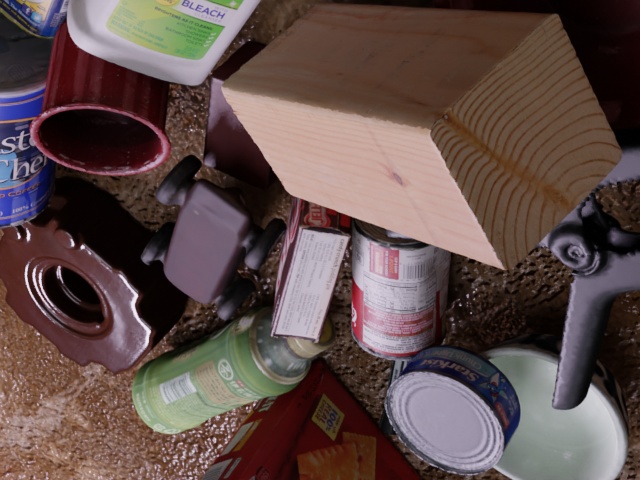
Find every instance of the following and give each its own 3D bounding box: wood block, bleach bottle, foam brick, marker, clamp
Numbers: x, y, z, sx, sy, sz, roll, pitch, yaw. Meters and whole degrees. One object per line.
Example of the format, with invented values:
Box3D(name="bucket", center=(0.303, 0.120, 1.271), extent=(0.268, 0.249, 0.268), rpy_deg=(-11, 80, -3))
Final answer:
Box3D(name="wood block", center=(0.044, -0.065, 0.578), extent=(0.206, 0.090, 0.090), rpy_deg=(23, 151, 56))
Box3D(name="bleach bottle", center=(-0.056, -0.196, 0.609), extent=(0.102, 0.068, 0.251), rpy_deg=(17, 140, -24))
Box3D(name="foam brick", center=(-0.042, -0.083, 0.713), extent=(0.051, 0.052, 0.078), rpy_deg=(25, 134, 14))
Box3D(name="marker", center=(0.062, 0.110, 0.829), extent=(0.020, 0.020, 0.121), rpy_deg=(22, 134, 17))
Box3D(name="clamp", center=(0.138, -0.005, 0.596), extent=(0.164, 0.036, 0.210), rpy_deg=(41, 136, 3))

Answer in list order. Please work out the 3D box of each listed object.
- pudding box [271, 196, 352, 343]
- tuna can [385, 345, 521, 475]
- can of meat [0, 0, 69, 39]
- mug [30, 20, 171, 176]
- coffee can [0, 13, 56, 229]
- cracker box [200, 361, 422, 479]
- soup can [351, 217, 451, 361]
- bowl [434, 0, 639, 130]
Box3D(name="pudding box", center=(-0.005, 0.001, 0.728), extent=(0.039, 0.090, 0.114), rpy_deg=(9, 134, -4))
Box3D(name="tuna can", center=(0.089, 0.113, 0.710), extent=(0.086, 0.033, 0.086), rpy_deg=(19, 131, 24))
Box3D(name="can of meat", center=(-0.197, -0.197, 0.718), extent=(0.102, 0.057, 0.084), rpy_deg=(39, 138, -1))
Box3D(name="mug", center=(-0.148, -0.096, 0.735), extent=(0.093, 0.081, 0.117), rpy_deg=(10, 154, -16))
Box3D(name="coffee can", center=(-0.247, -0.092, 0.803), extent=(0.103, 0.102, 0.140), rpy_deg=(29, 136, 9))
Box3D(name="cracker box", center=(0.010, 0.231, 0.857), extent=(0.213, 0.164, 0.072), rpy_deg=(50, 137, -12))
Box3D(name="soup can", center=(0.055, 0.023, 0.726), extent=(0.069, 0.068, 0.102), rpy_deg=(16, 132, 21))
Box3D(name="bowl", center=(0.141, -0.136, 0.549), extent=(0.162, 0.055, 0.162), rpy_deg=(18, 133, 20))
